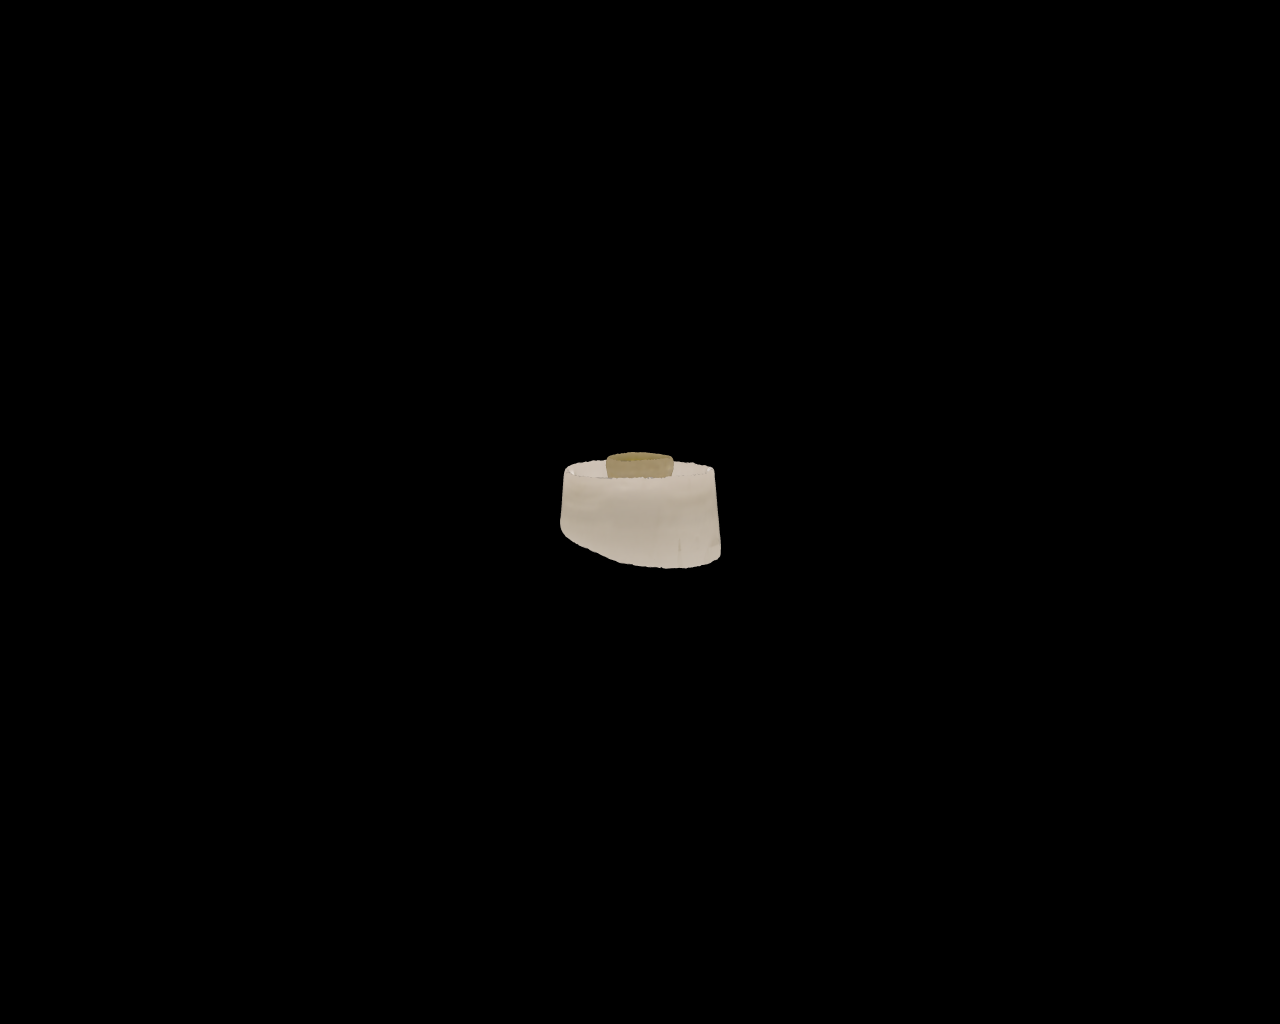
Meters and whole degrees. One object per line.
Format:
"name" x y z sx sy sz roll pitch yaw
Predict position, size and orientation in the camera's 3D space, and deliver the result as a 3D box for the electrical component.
"electrical component" 0.001 -0.003 0.650 0.099 0.064 0.099 0 10 0
